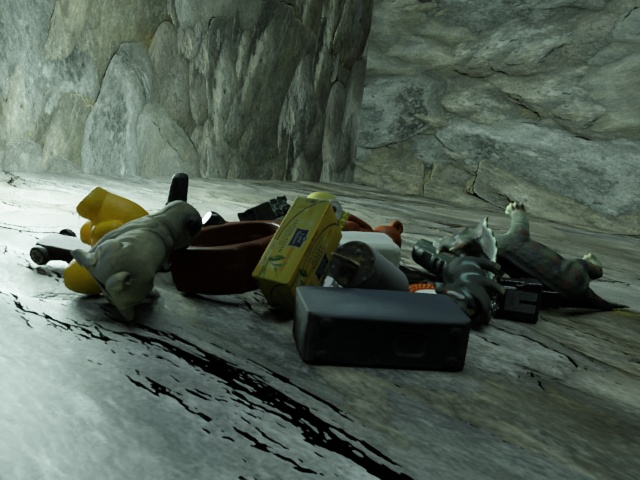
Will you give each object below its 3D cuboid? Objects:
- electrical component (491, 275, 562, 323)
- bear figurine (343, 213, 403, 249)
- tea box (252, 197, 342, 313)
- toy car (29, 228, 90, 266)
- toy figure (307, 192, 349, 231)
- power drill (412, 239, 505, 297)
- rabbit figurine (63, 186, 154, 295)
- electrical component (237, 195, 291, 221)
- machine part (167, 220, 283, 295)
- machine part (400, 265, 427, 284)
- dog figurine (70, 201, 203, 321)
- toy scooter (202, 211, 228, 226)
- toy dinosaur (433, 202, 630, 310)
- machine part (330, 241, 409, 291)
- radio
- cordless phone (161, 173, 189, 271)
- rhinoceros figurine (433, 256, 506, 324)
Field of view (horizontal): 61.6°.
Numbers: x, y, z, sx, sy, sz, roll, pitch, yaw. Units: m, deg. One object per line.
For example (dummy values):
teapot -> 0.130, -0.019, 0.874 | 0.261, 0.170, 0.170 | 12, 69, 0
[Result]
electrical component -> 0.368, 0.107, 0.951 | 0.119, 0.074, 0.048 | 10, 11, 7
bear figurine -> 0.114, 0.010, 1.221 | 0.196, 0.120, 0.132 | 8, 13, -18
tea box -> -0.032, 0.024, 0.870 | 0.068, 0.169, 0.098 | 10, -33, 26
toy car -> -0.432, 0.026, 0.991 | 0.202, 0.053, 0.089 | 9, 27, 13
toy figure -> -0.006, -0.003, 1.041 | 0.082, 0.180, 0.089 | 1, 9, -36
power drill -> 0.334, 0.060, 1.190 | 0.207, 0.085, 0.232 | -13, 28, -41
rabbit figurine -> -0.345, 0.025, 0.885 | 0.162, 0.122, 0.173 | 29, 45, -12
electrical component -> -0.108, -0.025, 1.174 | 0.115, 0.134, 0.058 | -20, 55, -6
machine part -> -0.150, 0.028, 0.954 | 0.202, 0.087, 0.201 | -2, 14, 23
machine part -> 0.162, 0.069, 1.132 | 0.084, 0.039, 0.139 | -3, 14, -17
dog figurine -> -0.242, 0.008, 0.781 | 0.190, 0.121, 0.173 | -39, 33, -22
toy scooter -> -0.229, -0.006, 1.187 | 0.135, 0.075, 0.184 | 37, -26, -32
toy dinosaur -> 0.427, 0.060, 1.038 | 0.405, 0.131, 0.192 | 30, 43, 9
machine part -> 0.085, 0.060, 0.870 | 0.079, 0.079, 0.243 | 12, -12, 29
radio -> 0.081, 0.118, 0.736 | 0.230, 0.073, 0.131 | 3, 11, -7
cordless phone -> -0.302, -0.040, 1.064 | 0.089, 0.184, 0.146 | 14, 12, 16
rhinoceros figurine -> 0.248, 0.085, 0.907 | 0.112, 0.073, 0.190 | 25, 32, 6
